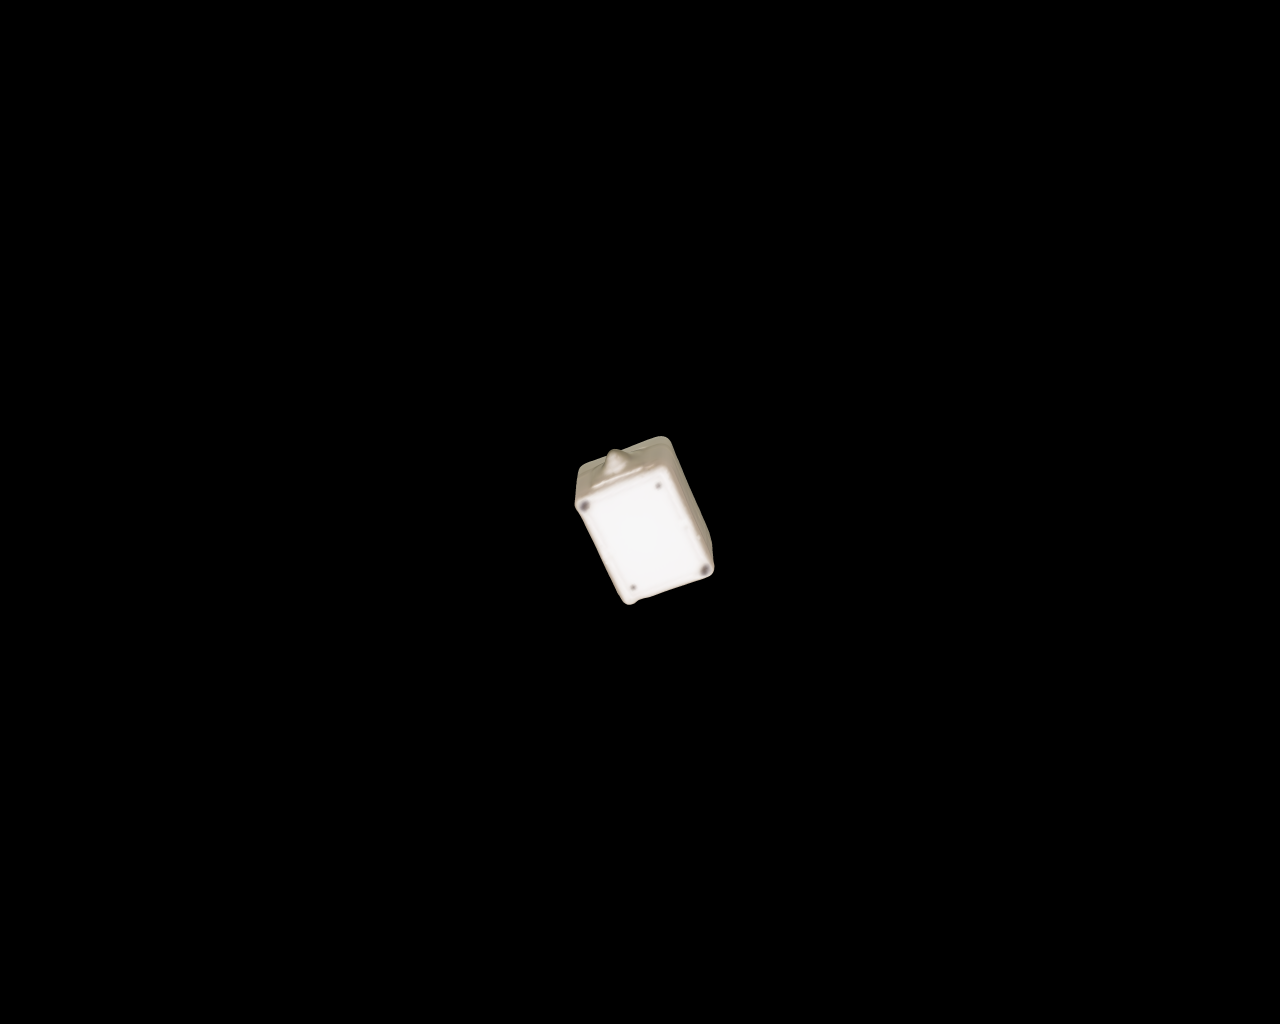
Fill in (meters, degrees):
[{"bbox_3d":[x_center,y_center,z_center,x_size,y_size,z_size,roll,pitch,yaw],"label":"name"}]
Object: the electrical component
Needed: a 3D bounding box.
[{"bbox_3d":[0.001,-0.003,0.650,0.062,0.096,0.061,-20,24,9],"label":"electrical component"}]
